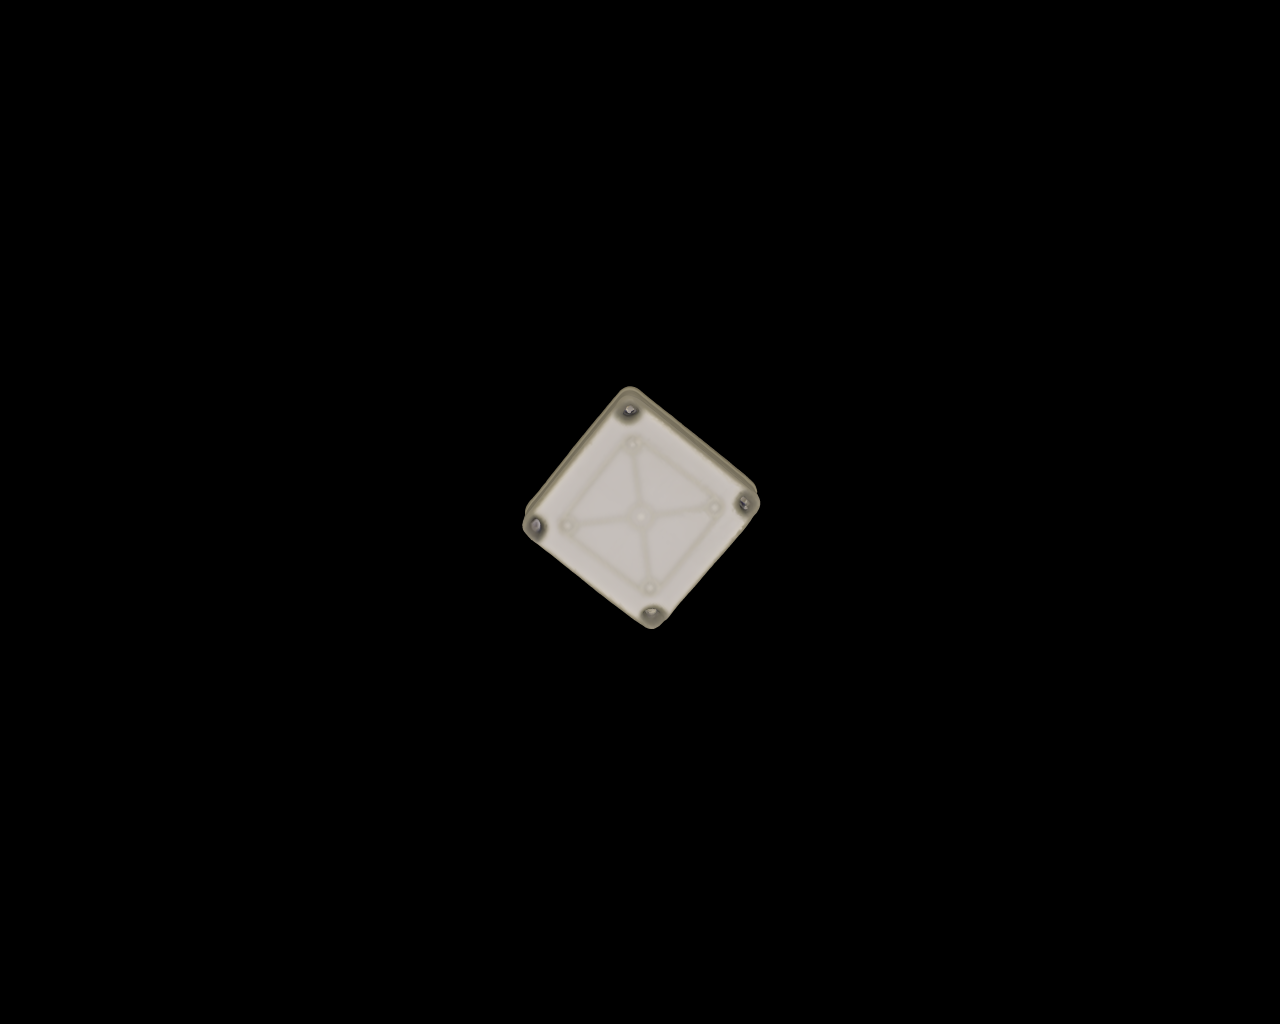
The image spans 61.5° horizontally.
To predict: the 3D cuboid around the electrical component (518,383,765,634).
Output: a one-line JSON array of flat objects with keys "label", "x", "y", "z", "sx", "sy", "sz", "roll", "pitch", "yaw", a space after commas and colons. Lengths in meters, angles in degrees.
[{"label": "electrical component", "x": 0.001, "y": -0.003, "z": 0.650, "sx": 0.108, "sy": 0.108, "sz": 0.056, "roll": 38, "pitch": 9, "yaw": -7}]
